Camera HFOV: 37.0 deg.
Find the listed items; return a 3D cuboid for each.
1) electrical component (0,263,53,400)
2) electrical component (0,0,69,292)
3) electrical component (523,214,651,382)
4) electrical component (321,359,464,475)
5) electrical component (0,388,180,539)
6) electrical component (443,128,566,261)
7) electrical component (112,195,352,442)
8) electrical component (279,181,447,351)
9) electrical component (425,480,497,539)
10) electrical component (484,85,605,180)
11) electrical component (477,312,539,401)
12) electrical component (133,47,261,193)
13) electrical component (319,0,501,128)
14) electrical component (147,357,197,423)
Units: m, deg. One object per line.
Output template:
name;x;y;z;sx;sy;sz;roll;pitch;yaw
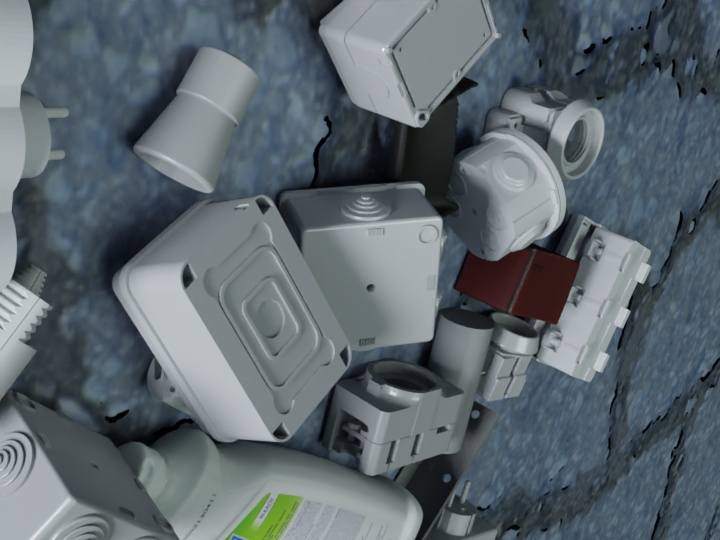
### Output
electrical component;-0.169;0.032;0.483;0.081;0.043;0.043;-55;142;-11
electrical component;-0.153;-0.055;0.444;0.074;0.052;0.138;-11;119;-47
electrical component;0.183;0.025;0.881;0.079;0.063;0.121;21;94;-53
electrical component;0.025;0.098;0.746;0.089;0.050;0.055;-6;116;-48
electrical component;-0.143;0.110;0.516;0.048;0.100;0.100;-47;141;-1
electrical component;0.093;-0.050;0.719;0.051;0.080;0.080;-32;133;-28
electrical component;-0.065;0.026;0.557;0.078;0.057;0.113;-48;121;-39
electrical component;0.000;0.000;0.631;0.100;0.048;0.099;-6;119;-15
electrical component;0.071;0.204;0.866;0.083;0.047;0.075;0;110;-50
electrical component;0.134;-0.096;0.756;0.078;0.057;0.058;-15;122;-45
electrical component;0.109;0.066;0.833;0.066;0.048;0.055;-1;119;-50
electrical component;-0.077;-0.077;0.532;0.044;0.044;0.065;39;75;-52
electrical component;0.030;-0.139;0.605;0.096;0.061;0.061;-50;141;-18
electrical component;-0.090;0.063;0.600;0.046;0.040;0.040;36;82;-47
